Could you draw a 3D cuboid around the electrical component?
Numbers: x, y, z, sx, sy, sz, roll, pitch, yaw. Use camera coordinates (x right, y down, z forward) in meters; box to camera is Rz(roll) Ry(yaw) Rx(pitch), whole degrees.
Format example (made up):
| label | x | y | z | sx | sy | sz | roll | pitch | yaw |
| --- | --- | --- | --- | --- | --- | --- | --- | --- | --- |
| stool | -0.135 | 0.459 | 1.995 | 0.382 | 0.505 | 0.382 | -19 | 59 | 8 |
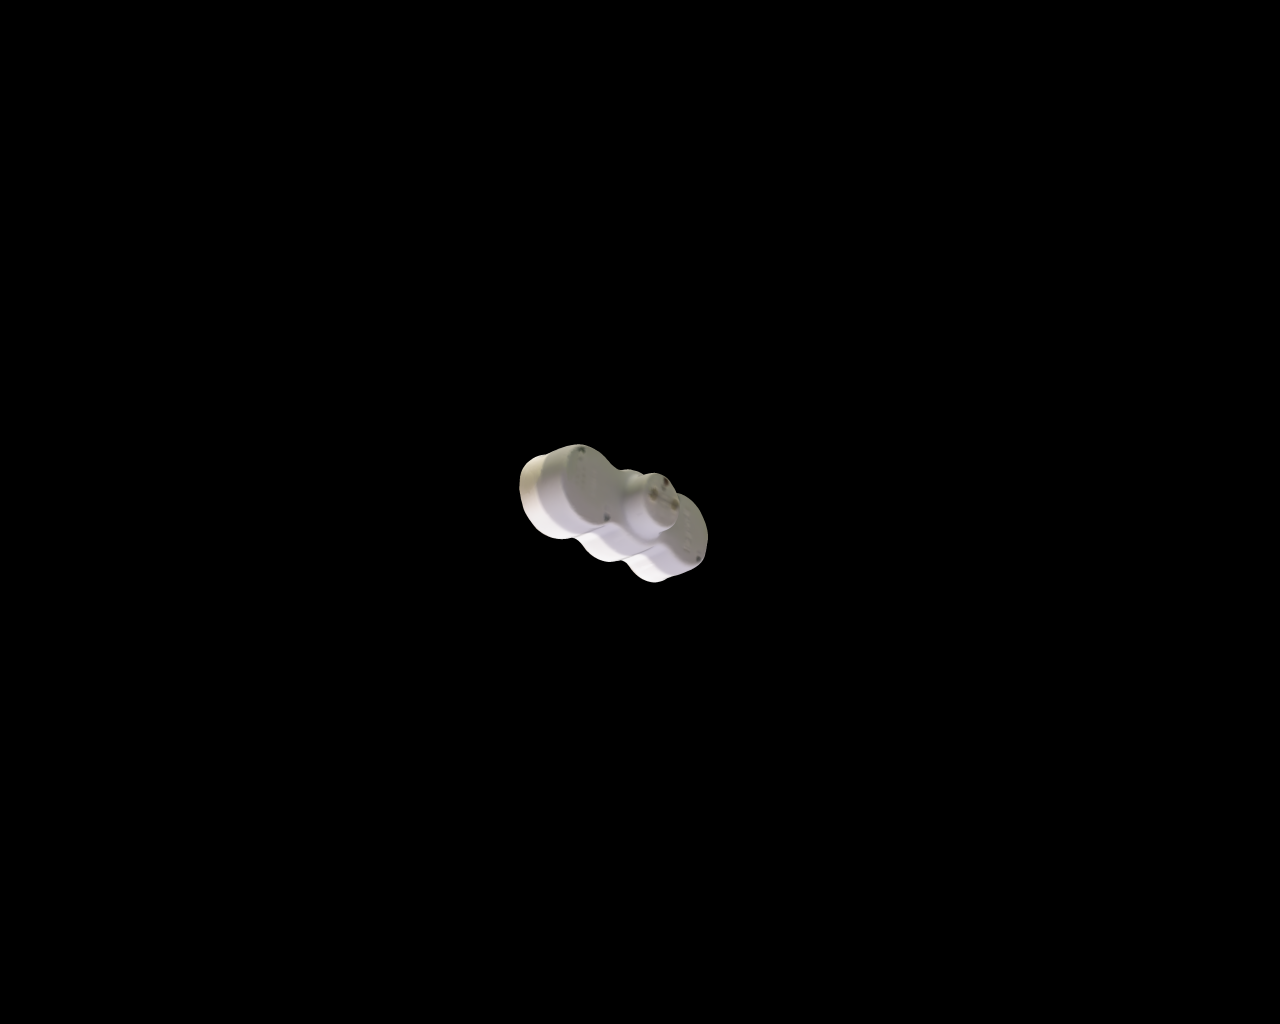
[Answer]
| label | x | y | z | sx | sy | sz | roll | pitch | yaw |
| --- | --- | --- | --- | --- | --- | --- | --- | --- | --- |
| electrical component | 0.001 | -0.003 | 0.650 | 0.073 | 0.052 | 0.138 | -21 | -33 | 36 |
